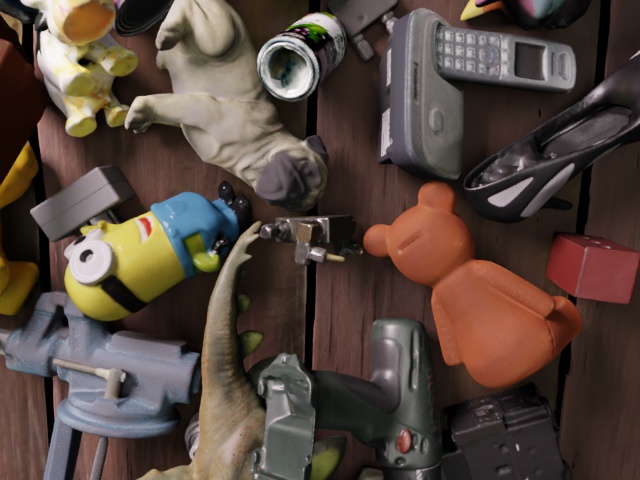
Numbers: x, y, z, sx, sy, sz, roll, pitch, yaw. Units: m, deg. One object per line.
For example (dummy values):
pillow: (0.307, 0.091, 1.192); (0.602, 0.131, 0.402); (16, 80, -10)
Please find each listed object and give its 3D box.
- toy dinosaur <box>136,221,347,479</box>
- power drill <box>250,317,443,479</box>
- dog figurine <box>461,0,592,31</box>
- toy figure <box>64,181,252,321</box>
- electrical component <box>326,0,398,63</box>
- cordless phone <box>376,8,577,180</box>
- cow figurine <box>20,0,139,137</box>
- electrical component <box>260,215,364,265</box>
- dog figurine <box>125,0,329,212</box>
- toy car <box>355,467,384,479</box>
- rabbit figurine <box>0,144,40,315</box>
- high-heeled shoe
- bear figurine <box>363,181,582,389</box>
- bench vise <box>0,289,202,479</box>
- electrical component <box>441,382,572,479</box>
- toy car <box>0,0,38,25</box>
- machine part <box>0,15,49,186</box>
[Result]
toy dinosaur: (-0.072, 0.225, 0.521); (0.198, 0.105, 0.470); (-18, 108, -39)
power drill: (0.041, 0.186, 0.503); (0.207, 0.086, 0.232); (10, 77, -34)
dog figurine: (0.193, -0.295, 0.463); (0.191, 0.108, 0.219); (43, 100, -7)
toy figure: (-0.151, 0.011, 0.514); (0.180, 0.082, 0.089); (-25, 109, -21)
electrical component: (0.038, -0.224, 0.518); (0.063, 0.021, 0.094); (-34, 98, 7)
cordless phone: (0.148, -0.126, 0.499); (0.184, 0.089, 0.146); (3, 84, -8)
cow figurine: (-0.211, -0.171, 0.465); (0.068, 0.167, 0.098); (-29, 80, -29)
electrical component: (-0.001, -0.002, 0.524); (0.078, 0.102, 0.045); (-1, 94, 23)
dog figurine: (-0.063, -0.131, 0.508); (0.190, 0.121, 0.172); (20, 104, -17)
toy car: (0.119, 0.326, 0.598); (0.202, 0.056, 0.073); (30, 93, -5)
rabbit figurine: (-0.346, -0.024, 0.529); (0.162, 0.122, 0.173); (21, 86, 7)
high-heeled shoe: (0.236, -0.116, 0.482); (0.145, 0.086, 0.248); (12, 121, -28)
bear figurine: (0.145, 0.043, 0.530); (0.120, 0.132, 0.196); (-44, 71, 26)
bench vise: (-0.238, 0.175, 0.539); (0.224, 0.129, 0.240); (11, 88, -10)
electrical component: (0.191, 0.231, 0.579); (0.134, 0.058, 0.114); (-20, 97, 4)
toy car: (-0.249, -0.280, 0.481); (0.161, 0.109, 0.103); (-40, 74, 18)
machine part: (-0.365, -0.114, 0.465); (0.202, 0.087, 0.201); (13, 66, 7)
